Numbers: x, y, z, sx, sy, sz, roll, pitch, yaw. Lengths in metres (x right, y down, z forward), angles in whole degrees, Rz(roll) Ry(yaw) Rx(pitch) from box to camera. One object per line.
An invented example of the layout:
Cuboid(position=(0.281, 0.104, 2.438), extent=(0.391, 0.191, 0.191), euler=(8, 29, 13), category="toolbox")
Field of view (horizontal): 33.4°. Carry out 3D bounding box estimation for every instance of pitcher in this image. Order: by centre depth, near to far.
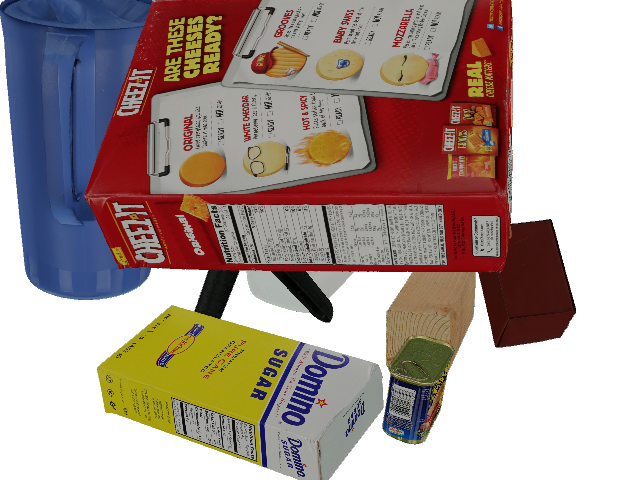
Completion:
Cuboid(position=(-0.193, -0.074, 0.872), extent=(0.145, 0.243, 0.148), euler=(25, 31, 38), category="pitcher")

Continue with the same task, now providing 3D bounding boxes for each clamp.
Cuboid(position=(-0.061, -0.001, 0.996), extent=(0.164, 0.210, 0.036), euler=(-5, 1, -39), category="clamp")

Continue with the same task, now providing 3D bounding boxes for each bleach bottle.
Cuboid(position=(0.018, -0.005, 1.330), extent=(0.103, 0.068, 0.250), euler=(16, 36, 26), category="bleach bottle")

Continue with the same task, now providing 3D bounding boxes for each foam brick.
Cuboid(position=(0.150, 0.031, 0.787), extent=(0.051, 0.078, 0.053), euler=(-5, -28, -6), category="foam brick")

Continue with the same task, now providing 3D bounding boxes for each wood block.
Cuboid(position=(0.164, 0.108, 1.558), extent=(0.091, 0.090, 0.205), euler=(5, 20, 16), category="wood block")

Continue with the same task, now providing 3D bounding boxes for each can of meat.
Cuboid(position=(0.109, 0.169, 1.206), extent=(0.057, 0.084, 0.102), euler=(15, 26, 17), category="can of meat")

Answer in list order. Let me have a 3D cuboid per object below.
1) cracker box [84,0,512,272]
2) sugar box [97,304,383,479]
Cuboid(position=(-0.002, -0.062, 0.593), extent=(0.214, 0.164, 0.072), euler=(0, -41, 11), category="cracker box")
Cuboid(position=(-0.055, 0.101, 0.732), extent=(0.176, 0.048, 0.093), euler=(10, 32, 27), category="sugar box")
